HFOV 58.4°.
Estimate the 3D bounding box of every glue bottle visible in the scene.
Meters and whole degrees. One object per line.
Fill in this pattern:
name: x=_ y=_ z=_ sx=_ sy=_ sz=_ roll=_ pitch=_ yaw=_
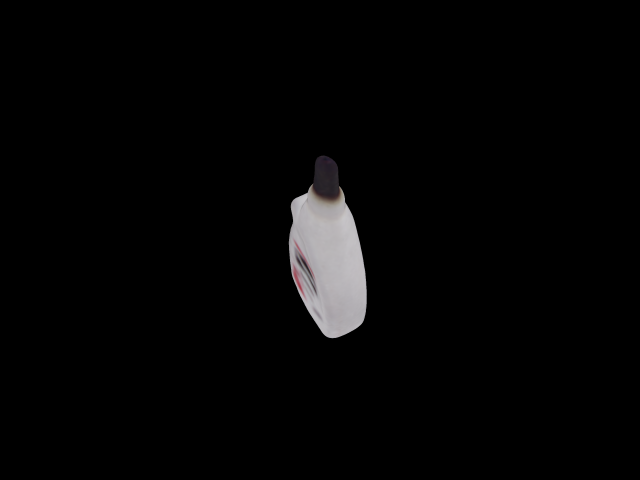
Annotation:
glue bottle: x=0.004 y=0.001 z=0.400 sx=0.037 sy=0.173 sz=0.078 roll=-26 pitch=60 yaw=-16
